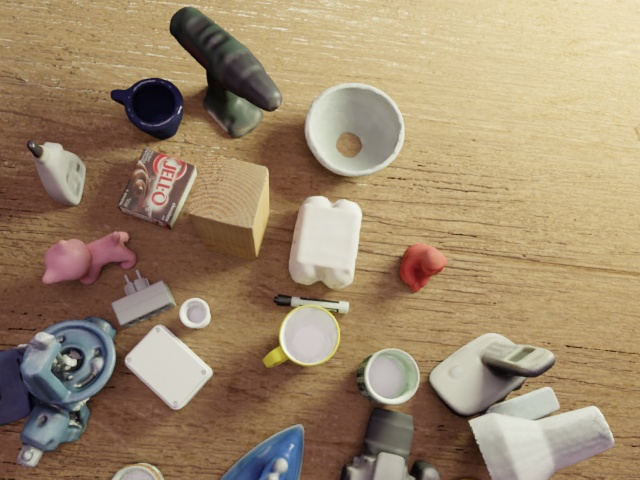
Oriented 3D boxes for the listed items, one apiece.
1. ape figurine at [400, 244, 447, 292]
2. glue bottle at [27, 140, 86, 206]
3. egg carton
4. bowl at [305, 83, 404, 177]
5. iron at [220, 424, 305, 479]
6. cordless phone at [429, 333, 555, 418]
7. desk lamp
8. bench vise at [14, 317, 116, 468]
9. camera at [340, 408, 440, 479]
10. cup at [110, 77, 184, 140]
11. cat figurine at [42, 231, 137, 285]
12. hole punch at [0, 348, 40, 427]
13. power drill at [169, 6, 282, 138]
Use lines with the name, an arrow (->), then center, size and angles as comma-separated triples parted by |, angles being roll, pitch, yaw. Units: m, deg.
ape figurine -> 0.169, 0.038, 0.920 | 0.078, 0.092, 0.076 | -7, 77, -6
glue bottle -> -0.402, -0.112, 0.866 | 0.037, 0.173, 0.078 | 6, 75, -3
egg carton -> 0.009, 0.003, 0.926 | 0.107, 0.069, 0.150 | 8, 75, -3
bowl -> 0.055, -0.176, 0.973 | 0.167, 0.074, 0.167 | 1, 76, -5
iron -> -0.097, 0.371, 0.788 | 0.118, 0.141, 0.258 | 34, 76, 4
cordless phone -> 0.252, 0.198, 0.839 | 0.148, 0.185, 0.094 | -34, 81, -12
desk lamp -> 0.296, 0.281, 0.808 | 0.203, 0.213, 0.118 | -18, 78, -9
bench vise -> -0.346, 0.199, 0.769 | 0.121, 0.219, 0.207 | 1, 76, -4
camera -> 0.112, 0.324, 0.839 | 0.143, 0.101, 0.137 | 14, 75, -1
cup -> -0.278, -0.208, 0.941 | 0.118, 0.095, 0.092 | 14, 75, -1
cat figurine -> -0.354, 0.022, 0.865 | 0.128, 0.117, 0.067 | -26, 79, -11
hole punch -> -0.468, 0.213, 0.821 | 0.101, 0.091, 0.108 | -17, 78, -9
power drill -> -0.141, -0.250, 0.905 | 0.076, 0.208, 0.229 | -42, 83, -13
